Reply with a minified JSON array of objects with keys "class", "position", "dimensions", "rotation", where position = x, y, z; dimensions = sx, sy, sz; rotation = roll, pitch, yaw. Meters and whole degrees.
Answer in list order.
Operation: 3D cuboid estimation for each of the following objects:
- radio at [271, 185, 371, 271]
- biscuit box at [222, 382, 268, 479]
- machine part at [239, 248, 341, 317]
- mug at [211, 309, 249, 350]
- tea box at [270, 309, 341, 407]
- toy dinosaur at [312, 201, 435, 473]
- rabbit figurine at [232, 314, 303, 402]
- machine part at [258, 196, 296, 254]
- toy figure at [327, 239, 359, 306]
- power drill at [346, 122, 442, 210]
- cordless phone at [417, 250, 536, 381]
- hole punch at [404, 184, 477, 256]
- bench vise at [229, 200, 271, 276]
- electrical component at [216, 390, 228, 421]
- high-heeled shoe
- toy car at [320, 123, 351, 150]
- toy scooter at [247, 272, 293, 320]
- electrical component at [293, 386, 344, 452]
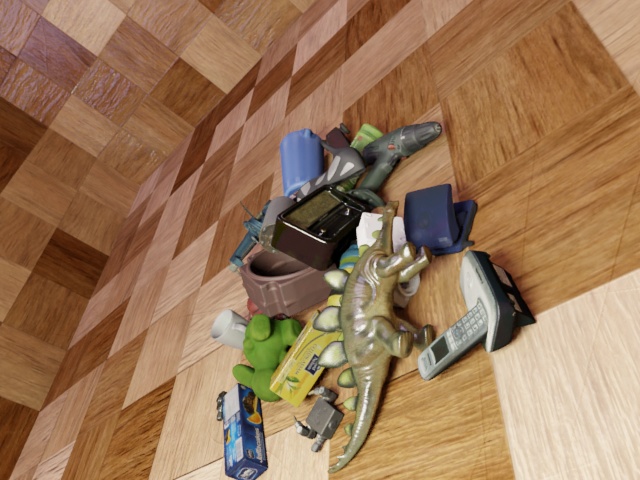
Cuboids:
[{"class":"radio","position":[0.008,-0.031,1.129],"dimensions":[0.229,0.131,0.073],"rotation":[-41,-25,-54]},{"class":"biscuit box","position":[-0.156,0.391,1.100],"dimensions":[0.059,0.062,0.203],"rotation":[-46,29,16]},{"class":"machine part","position":[-0.061,0.071,1.172],"dimensions":[0.201,0.087,0.201],"rotation":[-22,24,-21]},{"class":"mug","position":[-0.190,0.222,1.294],"dimensions":[0.110,0.107,0.081],"rotation":[-16,48,45]},{"class":"tea box","position":[-0.024,0.225,1.039],"dimensions":[0.169,0.068,0.098],"rotation":[-57,1,-2]},{"class":"toy dinosaur","position":[0.087,0.152,0.905],"dimensions":[0.199,0.105,0.471],"rotation":[-8,66,41]},{"class":"rabbit figurine","position":[-0.122,0.261,1.142],"dimensions":[0.159,0.121,0.170],"rotation":[-34,49,41]},{"class":"machine part","position":[-0.092,-0.038,1.229],"dimensions":[0.079,0.079,0.243],"rotation":[-44,16,20]},{"class":"toy figure","position":[0.068,0.082,1.073],"dimensions":[0.089,0.082,0.180],"rotation":[-25,41,38]},{"class":"power drill","position":[0.156,-0.169,1.217],"dimensions":[0.232,0.086,0.207],"rotation":[2,64,60]},{"class":"cordless phone","position":[0.211,0.120,0.810],"dimensions":[0.184,0.088,0.147],"rotation":[-46,29,25]},{"class":"hole punch","position":[0.210,-0.035,0.978],"dimensions":[0.142,0.092,0.116],"rotation":[-8,56,50]},{"class":"bench vise","position":[-0.186,-0.010,1.532],"dimensions":[0.240,0.128,0.224],"rotation":[-54,28,-14]},{"class":"electrical component","position":[-0.203,0.366,1.198],"dimensions":[0.021,0.063,0.094],"rotation":[-38,31,30]},{"class":"high-heeled shoe","position":[0.029,-0.112,1.262],"dimensions":[0.145,0.086,0.248],"rotation":[41,129,35]},{"class":"toy car","position":[0.062,-0.255,1.486],"dimensions":[0.089,0.053,0.202],"rotation":[-43,34,13]},{"class":"toy scooter","position":[-0.109,0.154,1.278],"dimensions":[0.184,0.075,0.135],"rotation":[-32,33,29]},{"class":"electrical component","position":[-0.003,0.315,0.963],"dimensions":[0.102,0.045,0.078],"rotation":[-56,26,-3]}]
